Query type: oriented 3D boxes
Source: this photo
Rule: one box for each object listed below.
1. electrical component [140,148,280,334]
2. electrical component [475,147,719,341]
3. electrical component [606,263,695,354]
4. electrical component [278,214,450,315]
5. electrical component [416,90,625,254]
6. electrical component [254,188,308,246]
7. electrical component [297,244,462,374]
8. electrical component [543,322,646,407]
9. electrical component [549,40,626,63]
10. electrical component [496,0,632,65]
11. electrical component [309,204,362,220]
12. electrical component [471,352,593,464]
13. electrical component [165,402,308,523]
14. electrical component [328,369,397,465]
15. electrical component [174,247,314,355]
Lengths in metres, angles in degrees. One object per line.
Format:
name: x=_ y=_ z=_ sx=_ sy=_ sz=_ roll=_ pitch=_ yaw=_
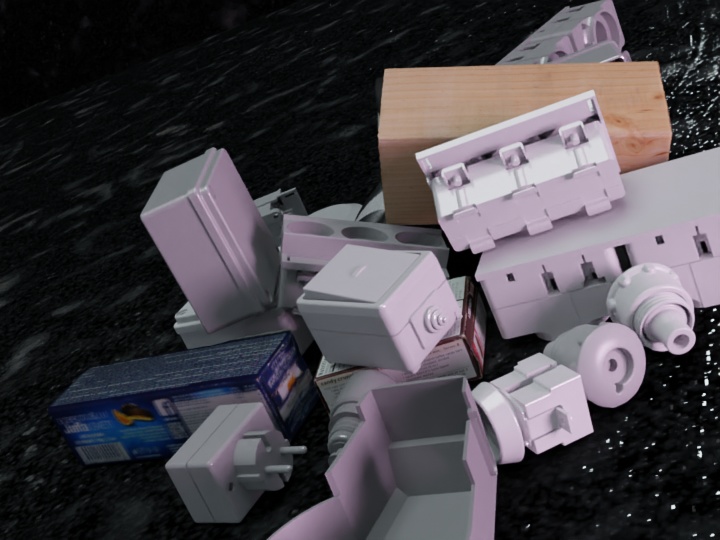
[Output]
electrical component: x=-0.111 y=-0.025 z=0.825 sx=0.056 sy=0.108 sz=0.108 roll=-23 pitch=21 yaw=10
electrical component: x=0.182 y=-0.017 z=0.720 sx=0.186 sy=0.060 sz=0.105 roll=-15 pitch=22 yaw=23
electrical component: x=0.178 y=0.028 z=0.640 sx=0.048 sy=0.048 sz=0.062 roll=-23 pitch=27 yaw=2
electrical component: x=0.000 y=0.000 z=0.810 sx=0.121 sy=0.063 sz=0.078 roll=5 pitch=21 yaw=-6
electrical component: x=0.109 y=-0.062 z=0.717 sx=0.121 sy=0.078 sz=0.063 roll=-19 pitch=50 yaw=14
electrical component: x=-0.096 y=-0.048 z=1.125 sx=0.081 sy=0.042 sz=0.063 roll=-22 pitch=24 yaw=7
electrical component: x=0.016 y=0.022 z=0.696 sx=0.096 sy=0.061 sz=0.061 roll=2 pitch=38 yaw=44
electrical component: x=0.132 y=0.053 z=0.629 sx=0.048 sy=0.048 sz=0.062 roll=-32 pitch=15 yaw=-21
electrical component: x=0.182 y=-0.121 z=0.906 sx=0.109 sy=0.108 sz=0.056 roll=-20 pitch=24 yaw=10
electrical component: x=0.196 y=-0.172 z=1.016 sx=0.060 sy=0.105 sz=0.186 roll=-4 pitch=29 yaw=42
electrical component: x=-0.026 y=-0.023 z=0.972 sx=0.080 sy=0.051 sz=0.080 roll=-21 pitch=21 yaw=8
electrical component: x=0.093 y=0.079 z=0.606 sx=0.055 sy=0.048 sz=0.066 roll=-22 pitch=19 yaw=-16
electrical component: x=-0.068 y=0.120 z=0.677 sx=0.077 sy=0.047 sz=0.065 roll=-9 pitch=25 yaw=34
electrical component: x=0.000 y=0.096 z=0.672 sx=0.040 sy=0.040 sz=0.078 roll=-12 pitch=24 yaw=28
electrical component: x=-0.080 y=0.029 z=0.897 sx=0.109 sy=0.056 sz=0.108 roll=-11 pitch=25 yaw=31
